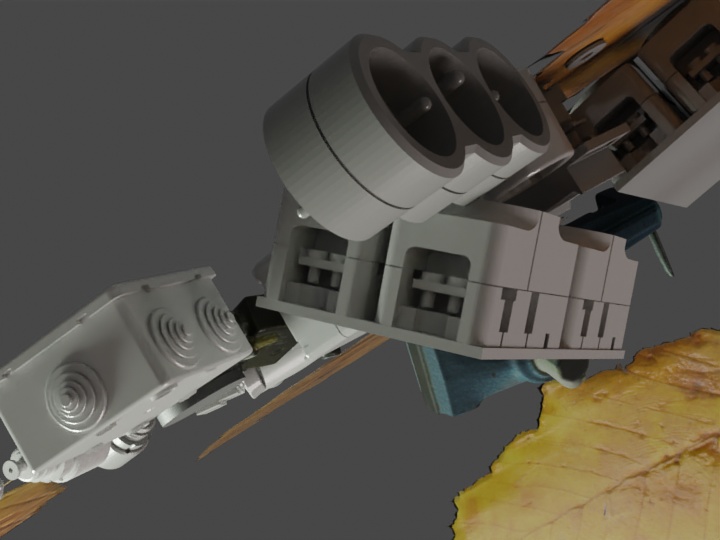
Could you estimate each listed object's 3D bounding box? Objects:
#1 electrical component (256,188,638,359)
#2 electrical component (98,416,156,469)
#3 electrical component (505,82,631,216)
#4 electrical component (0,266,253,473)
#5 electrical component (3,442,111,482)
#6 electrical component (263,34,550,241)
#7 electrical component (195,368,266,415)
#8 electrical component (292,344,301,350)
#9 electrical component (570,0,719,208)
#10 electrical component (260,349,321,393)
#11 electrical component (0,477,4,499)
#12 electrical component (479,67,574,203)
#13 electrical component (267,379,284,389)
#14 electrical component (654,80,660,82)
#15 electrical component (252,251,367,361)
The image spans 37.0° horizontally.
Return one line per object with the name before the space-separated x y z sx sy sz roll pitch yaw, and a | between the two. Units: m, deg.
electrical component | 0.052 0.001 0.506 0.105 0.060 0.186 11 -178 30
electrical component | -0.175 0.119 0.802 0.078 0.040 0.040 -37 172 41
electrical component | 0.101 -0.063 0.587 0.042 0.063 0.081 -28 173 -41
electrical component | -0.107 0.045 0.490 0.100 0.048 0.100 -34 174 20
electrical component | -0.191 0.113 0.672 0.040 0.040 0.078 -35 173 25
electrical component | 0.009 -0.039 0.375 0.074 0.052 0.138 -35 174 29
electrical component | -0.108 0.087 0.857 0.055 0.048 0.066 -24 174 -1
electrical component | -0.051 0.037 0.762 0.078 0.040 0.040 -13 173 -3
electrical component | 0.203 -0.100 0.661 0.105 0.060 0.186 -44 161 21
electrical component | -0.063 0.067 0.925 0.077 0.044 0.079 -31 174 -3
electrical component | -0.204 0.125 0.524 0.066 0.076 0.047 -29 174 -25
electrical component | 0.070 -0.062 0.517 0.055 0.047 0.055 -31 174 -4
electrical component | -0.094 0.091 0.991 0.040 0.040 0.046 -34 168 18
electrical component | 0.245 -0.137 0.860 0.035 0.035 0.061 -36 175 35
electrical component | 0.000 0.000 0.604 0.061 0.061 0.096 -36 173 34
